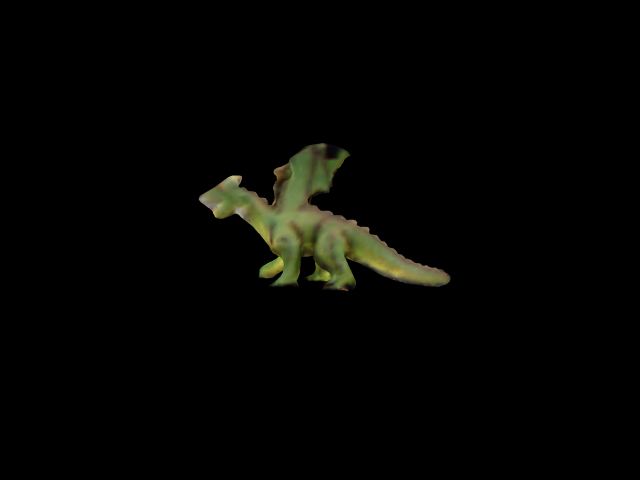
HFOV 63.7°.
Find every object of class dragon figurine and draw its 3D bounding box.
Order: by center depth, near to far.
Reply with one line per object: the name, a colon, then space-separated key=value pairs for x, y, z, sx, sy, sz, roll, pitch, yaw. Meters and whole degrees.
dragon figurine: x=0.003 y=-0.043 z=0.850 sx=0.410 sy=0.243 sz=0.122 roll=0 pitch=-3 yaw=7
